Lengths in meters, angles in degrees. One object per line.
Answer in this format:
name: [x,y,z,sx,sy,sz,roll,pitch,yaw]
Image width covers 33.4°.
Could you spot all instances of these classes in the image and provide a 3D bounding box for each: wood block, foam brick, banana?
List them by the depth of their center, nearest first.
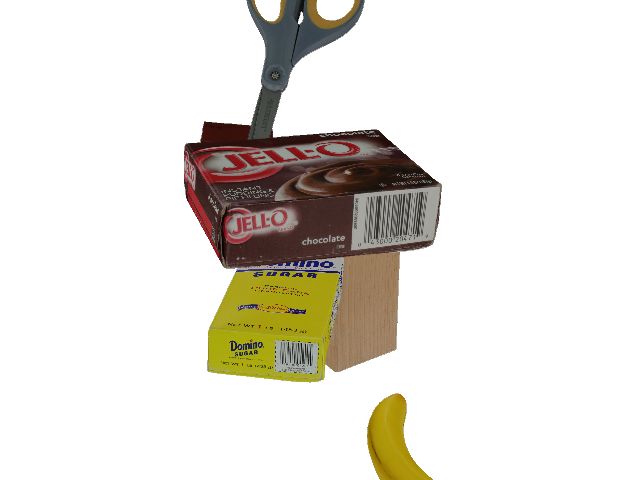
banana: [0.081,0.211,1.054,0.069,0.037,0.198,9,22,-21]
foam brick: [-0.091,-0.092,1.149,0.078,0.051,0.053,5,30,-4]
wood block: [0.030,0.032,1.220,0.090,0.206,0.090,-17,32,-29]

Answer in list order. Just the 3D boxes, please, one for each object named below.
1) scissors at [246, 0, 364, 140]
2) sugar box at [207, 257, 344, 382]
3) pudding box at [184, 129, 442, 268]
scissors: [-0.013,-0.122,0.761,0.096,0.202,0.016,-1,-17,-4]
sugar box: [-0.033,0.057,0.903,0.093,0.048,0.176,5,24,4]
pudding box: [-0.007,-0.024,0.547,0.113,0.039,0.090,-4,26,-18]
